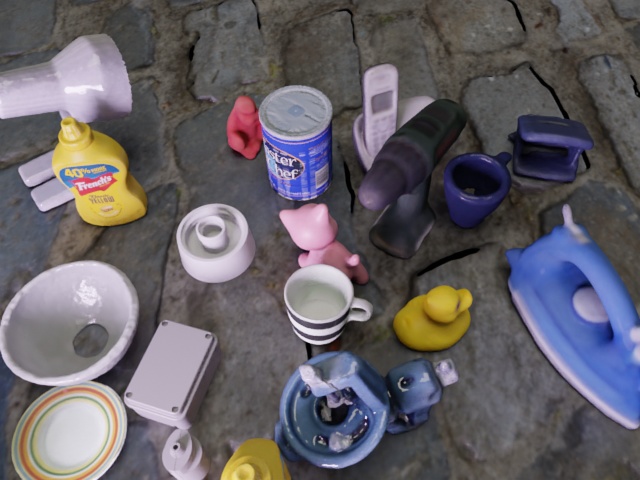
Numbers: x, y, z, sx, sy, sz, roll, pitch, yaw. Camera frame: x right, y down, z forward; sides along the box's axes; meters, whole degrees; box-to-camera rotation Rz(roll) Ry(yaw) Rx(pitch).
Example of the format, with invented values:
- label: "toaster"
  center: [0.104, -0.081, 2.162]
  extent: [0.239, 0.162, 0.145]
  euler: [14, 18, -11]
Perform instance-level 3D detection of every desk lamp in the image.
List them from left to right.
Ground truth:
- label: "desk lamp"
  center: [-0.364, -0.175, 0.831]
  extent: [0.203, 0.214, 0.117]
  euler: [-32, 61, -18]

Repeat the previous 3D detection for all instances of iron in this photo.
- label: "iron"
  center: [0.333, 0.085, 0.690]
  extent: [0.119, 0.141, 0.258]
  euler: [-16, 58, -9]

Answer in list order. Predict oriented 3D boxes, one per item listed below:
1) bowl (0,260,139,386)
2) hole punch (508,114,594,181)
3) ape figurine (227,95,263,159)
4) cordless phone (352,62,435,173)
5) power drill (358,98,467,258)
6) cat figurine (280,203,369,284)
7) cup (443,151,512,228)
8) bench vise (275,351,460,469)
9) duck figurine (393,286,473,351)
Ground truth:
- label: "bowl"
  center: [-0.303, 0.114, 0.723]
  extent: [0.167, 0.075, 0.167]
  euler: [0, 57, 1]
- label: "hole punch"
  center: [0.352, -0.157, 0.879]
  extent: [0.108, 0.091, 0.101]
  euler: [9, 57, 7]
- label: "ape figurine"
  center: [-0.116, -0.188, 0.907]
  extent: [0.078, 0.092, 0.076]
  euler: [-26, 60, -15]
- label: "cordless phone"
  center: [0.121, -0.187, 0.847]
  extent: [0.148, 0.185, 0.094]
  euler: [-22, 59, -13]
- label: "power drill"
  center: [0.117, -0.071, 0.756]
  extent: [0.075, 0.208, 0.230]
  euler: [27, 61, 18]
- label: "cat figurine"
  center: [0.007, 0.003, 0.764]
  extent: [0.067, 0.118, 0.127]
  euler: [-39, 64, -22]
- label: "cup"
  center: [0.226, -0.071, 0.822]
  extent: [0.118, 0.095, 0.091]
  euler: [-38, 64, -21]
- label: "bench vise"
  center: [0.044, 0.150, 0.606]
  extent: [0.208, 0.220, 0.121]
  euler: [-32, 61, -18]
- label: "duck figurine"
  center: [0.145, 0.091, 0.723]
  extent: [0.104, 0.086, 0.077]
  euler: [-16, 58, -9]
